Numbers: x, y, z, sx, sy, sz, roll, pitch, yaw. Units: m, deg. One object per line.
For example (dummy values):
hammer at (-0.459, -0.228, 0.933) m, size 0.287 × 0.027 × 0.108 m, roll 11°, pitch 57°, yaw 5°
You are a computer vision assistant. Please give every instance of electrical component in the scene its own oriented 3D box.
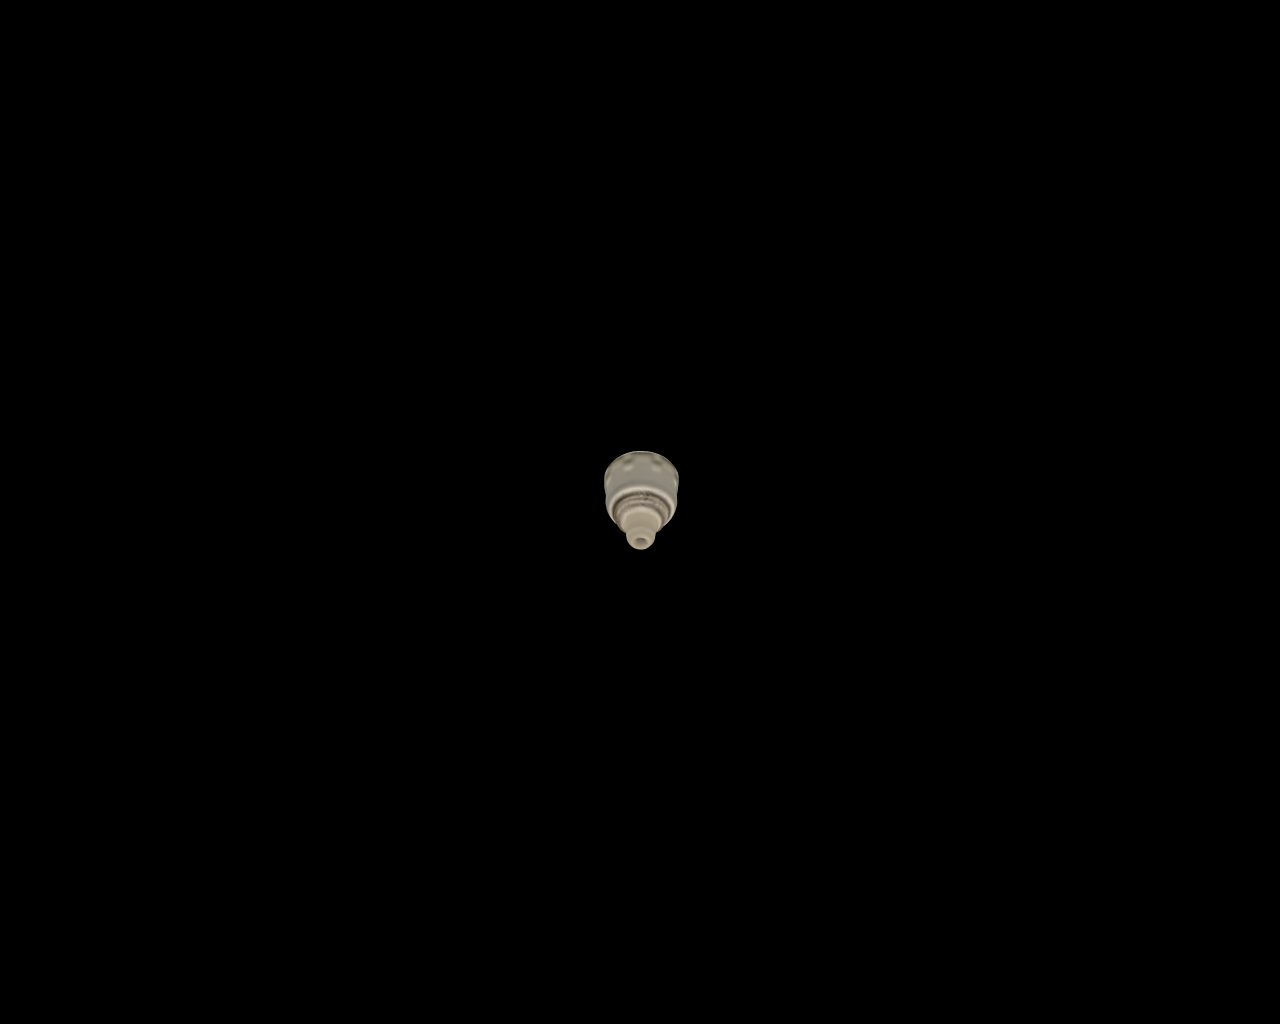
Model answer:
electrical component at (0.001, -0.003, 0.650) m, size 0.048 × 0.048 × 0.062 m, roll 0°, pitch 44°, yaw 0°
